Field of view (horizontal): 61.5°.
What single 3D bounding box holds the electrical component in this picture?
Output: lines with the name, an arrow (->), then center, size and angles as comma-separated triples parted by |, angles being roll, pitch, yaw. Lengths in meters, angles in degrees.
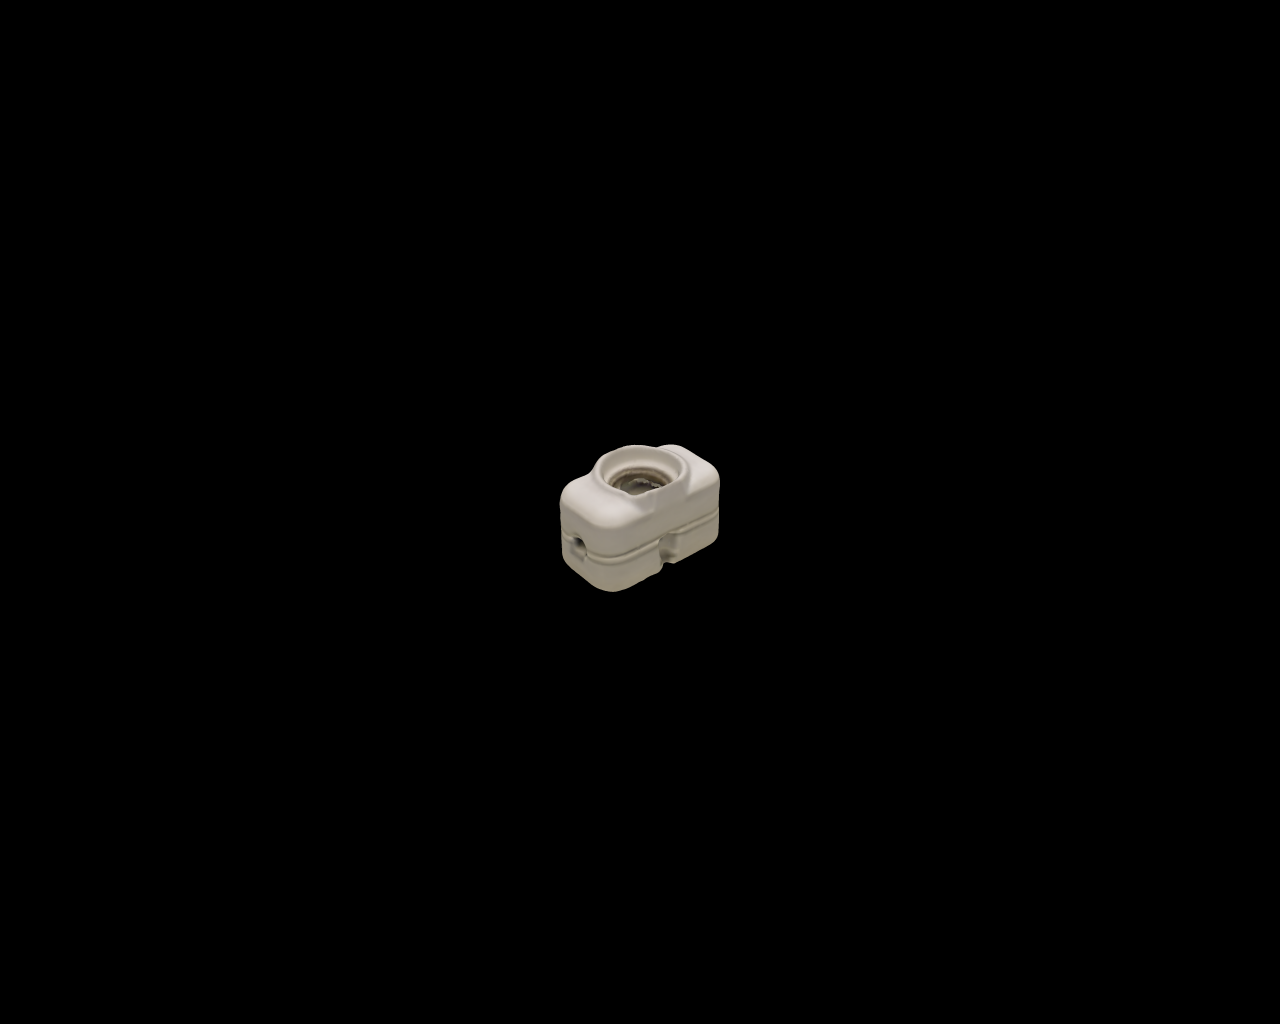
electrical component -> 0.001, -0.003, 0.650 | 0.095, 0.059, 0.054 | -24, 41, -31
